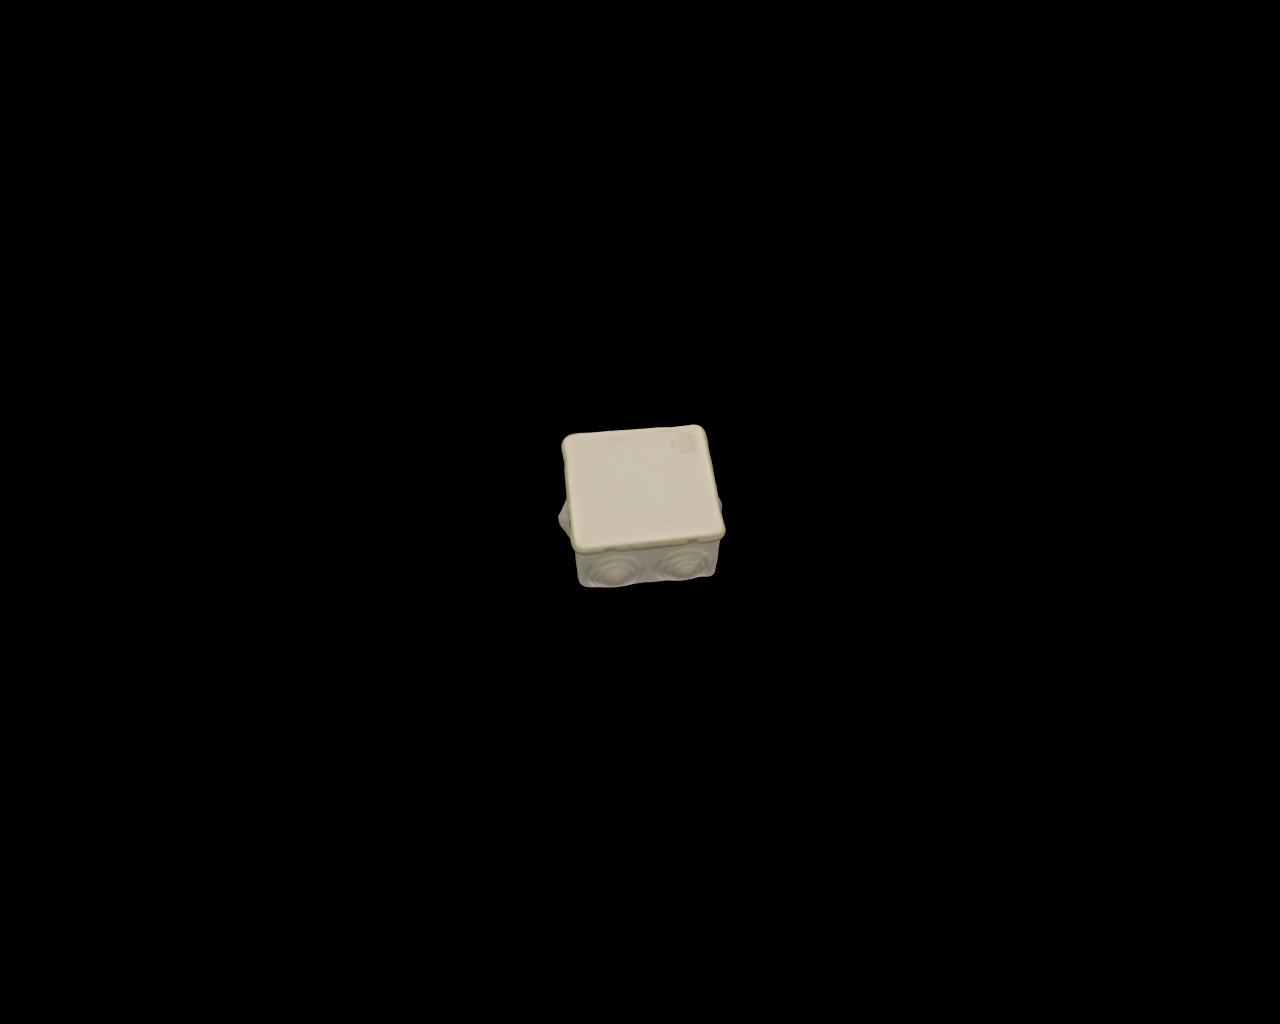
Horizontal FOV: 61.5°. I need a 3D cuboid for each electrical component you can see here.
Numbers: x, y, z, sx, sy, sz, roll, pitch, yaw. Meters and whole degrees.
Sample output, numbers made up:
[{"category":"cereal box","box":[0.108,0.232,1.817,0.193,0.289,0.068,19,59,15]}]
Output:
[{"category":"electrical component","box":[0.001,-0.003,0.650,0.100,0.100,0.048,-5,-37,-4]}]
